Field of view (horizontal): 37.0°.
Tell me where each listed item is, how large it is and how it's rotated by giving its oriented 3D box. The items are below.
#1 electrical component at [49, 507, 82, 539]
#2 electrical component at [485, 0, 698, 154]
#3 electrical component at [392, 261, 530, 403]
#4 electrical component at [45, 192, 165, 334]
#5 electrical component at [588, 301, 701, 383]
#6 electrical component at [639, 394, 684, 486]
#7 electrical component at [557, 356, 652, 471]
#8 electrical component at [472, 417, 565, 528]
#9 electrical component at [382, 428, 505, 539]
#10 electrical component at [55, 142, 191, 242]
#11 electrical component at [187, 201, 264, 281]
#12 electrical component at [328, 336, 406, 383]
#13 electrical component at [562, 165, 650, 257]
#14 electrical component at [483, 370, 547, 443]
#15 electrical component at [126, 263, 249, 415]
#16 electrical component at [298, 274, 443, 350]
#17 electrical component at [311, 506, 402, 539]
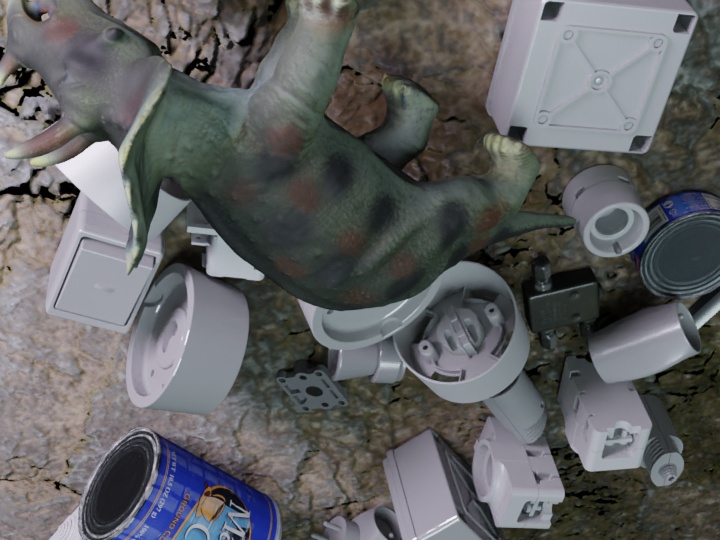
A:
[{"bbox_3d":[-0.238,0.264,0.973,0.100,0.048,0.099,29,118,-28],"label":"electrical component"},{"bbox_3d":[0.151,-0.138,0.714,0.109,0.056,0.108,3,128,-12],"label":"electrical component"},{"bbox_3d":[0.079,0.050,0.828,0.099,0.099,0.064,-27,134,11],"label":"electrical component"},{"bbox_3d":[-0.183,0.001,0.764,0.062,0.061,0.096,17,123,-22],"label":"electrical component"},{"bbox_3d":[0.234,0.053,0.872,0.077,0.079,0.043,-25,95,29],"label":"electrical component"},{"bbox_3d":[0.261,0.154,0.950,0.043,0.081,0.043,-5,129,-6],"label":"electrical component"},{"bbox_3d":[0.204,0.122,0.909,0.050,0.089,0.055,-3,129,-8],"label":"electrical component"},{"bbox_3d":[0.134,0.176,0.940,0.056,0.089,0.050,5,127,-14],"label":"electrical component"},{"bbox_3d":[0.078,0.215,0.950,0.056,0.108,0.108,-33,126,13],"label":"electrical component"},{"bbox_3d":[-0.158,-0.064,0.696,0.064,0.099,0.099,-38,125,12],"label":"electrical component"},{"bbox_3d":[-0.085,-0.028,0.771,0.081,0.042,0.063,6,131,-14],"label":"electrical component"},{"bbox_3d":[0.006,0.068,0.860,0.055,0.045,0.045,4,127,-14],"label":"electrical component"},{"bbox_3d":[0.184,-0.043,0.802,0.055,0.047,0.055,-5,129,-6],"label":"electrical component"},{"bbox_3d":[0.134,0.114,0.921,0.043,0.043,0.081,-29,127,13],"label":"electrical component"},{"bbox_3d":[-0.121,0.055,0.791,0.060,0.108,0.108,19,123,-30],"label":"electrical component"},{"bbox_3d":[0.000,0.000,0.789,0.108,0.060,0.108,-22,144,-17],"label":"electrical component"},{"bbox_3d":[-0.009,0.255,1.008,0.079,0.044,0.077,30,118,-28],"label":"electrical component"}]
